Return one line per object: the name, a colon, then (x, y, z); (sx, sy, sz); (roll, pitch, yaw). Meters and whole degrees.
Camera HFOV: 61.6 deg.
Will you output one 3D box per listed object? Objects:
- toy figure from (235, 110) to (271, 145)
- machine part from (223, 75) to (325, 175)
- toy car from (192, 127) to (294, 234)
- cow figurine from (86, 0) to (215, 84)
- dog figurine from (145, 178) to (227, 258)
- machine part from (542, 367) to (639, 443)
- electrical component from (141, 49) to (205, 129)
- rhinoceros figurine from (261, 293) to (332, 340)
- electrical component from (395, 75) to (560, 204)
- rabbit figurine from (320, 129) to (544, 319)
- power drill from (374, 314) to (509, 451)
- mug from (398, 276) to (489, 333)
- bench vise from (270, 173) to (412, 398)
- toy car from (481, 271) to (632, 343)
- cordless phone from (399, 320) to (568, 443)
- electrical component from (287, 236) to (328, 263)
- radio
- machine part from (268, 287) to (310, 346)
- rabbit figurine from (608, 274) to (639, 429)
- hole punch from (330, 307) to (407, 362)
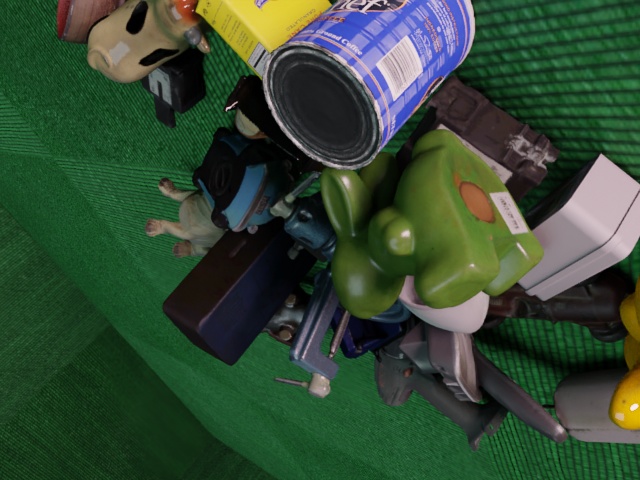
toy figure: (-0.060, -0.150, 0.601); (0.154, 0.058, 0.064); (-24, 68, 59)
machine part: (-0.023, -0.103, 0.513); (0.139, 0.084, 0.039); (36, 125, -5)
toy car: (-0.090, -0.072, 0.689); (0.103, 0.109, 0.162); (19, -163, -40)
cow figurine: (-0.160, -0.221, 0.542); (0.195, 0.127, 0.085); (-17, 123, 28)
dog figurine: (-0.149, -0.032, 0.846); (0.191, 0.121, 0.172); (-1, 166, 29)
machine part: (0.328, 0.166, 0.542); (0.079, 0.079, 0.243); (43, 151, -3)
electrical component: (-0.190, -0.201, 0.695); (0.075, 0.048, 0.119); (34, 151, 13)
rhinoceros figurine: (-0.032, 0.121, 0.854); (0.190, 0.073, 0.112); (-4, 171, 27)
electrical component: (0.128, -0.064, 0.488); (0.115, 0.058, 0.134); (40, 152, 7)
rabbit figurine: (0.060, 0.000, 0.444); (0.170, 0.121, 0.159); (-39, 76, 41)
power drill: (0.169, 0.202, 0.782); (0.207, 0.086, 0.231); (27, 141, 16)
mug: (0.118, 0.052, 0.539); (0.110, 0.081, 0.107); (-1, 149, 37)
bench vise: (0.019, 0.053, 0.613); (0.223, 0.240, 0.129); (38, 150, -28)
toy car: (0.216, 0.061, 0.560); (0.202, 0.053, 0.089); (-4, 131, 51)
cordless phone: (0.194, 0.159, 0.617); (0.184, 0.089, 0.146); (38, 172, 39)
electrical component: (-0.001, -0.002, 0.716); (0.063, 0.021, 0.094); (40, 109, 5)
radio: (-0.098, 0.052, 0.749); (0.073, 0.229, 0.131); (26, 152, 28)
machine part: (-0.069, 0.134, 1.003); (0.179, 0.056, 0.179); (29, 149, 19)
rabbit figurine: (0.293, 0.083, 0.419); (0.122, 0.162, 0.173); (16, 161, 18)
hole punch: (0.044, 0.103, 0.741); (0.142, 0.092, 0.115); (66, 154, 18)
